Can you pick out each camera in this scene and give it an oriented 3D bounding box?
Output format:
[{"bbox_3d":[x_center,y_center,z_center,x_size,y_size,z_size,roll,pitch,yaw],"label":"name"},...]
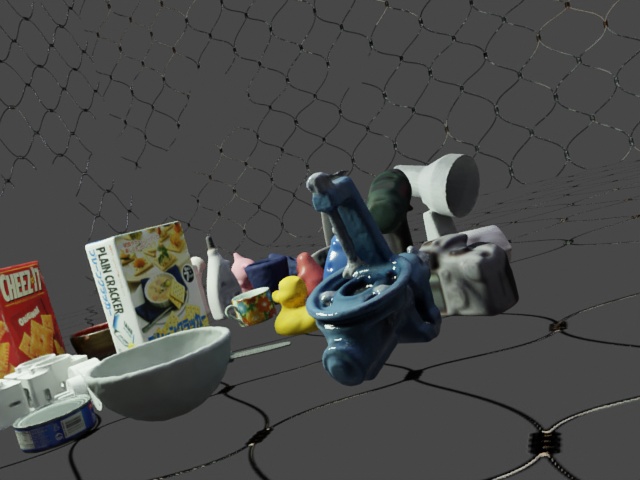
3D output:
[{"bbox_3d":[0.205,0.037,0.775,0.137,0.101,0.142,-18,6,-36],"label":"camera"}]

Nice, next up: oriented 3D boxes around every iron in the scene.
[{"bbox_3d":[0.075,0.028,1.046,0.118,0.141,0.259,-13,5,19],"label":"iron"}]

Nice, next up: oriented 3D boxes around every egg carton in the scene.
[{"bbox_3d":[0.266,0.021,0.968,0.107,0.069,0.150,-14,5,12],"label":"egg carton"}]

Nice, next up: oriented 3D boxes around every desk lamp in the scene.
[{"bbox_3d":[0.225,-0.057,1.146,0.118,0.213,0.202,-19,6,-41],"label":"desk lamp"}]

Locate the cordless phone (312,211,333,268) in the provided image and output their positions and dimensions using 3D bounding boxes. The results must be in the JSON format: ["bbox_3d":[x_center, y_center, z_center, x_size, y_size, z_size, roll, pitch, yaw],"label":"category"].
[{"bbox_3d":[0.012,0.005,1.265,0.093,0.185,0.148,-11,6,42],"label":"cordless phone"}]

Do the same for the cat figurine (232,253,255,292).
[{"bbox_3d":[-0.167,0.082,1.322,0.067,0.118,0.128,-14,5,5],"label":"cat figurine"}]

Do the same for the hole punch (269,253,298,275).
[{"bbox_3d":[-0.066,0.067,1.357,0.101,0.091,0.108,-15,5,0],"label":"hole punch"}]

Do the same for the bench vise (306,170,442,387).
[{"bbox_3d":[0.048,0.027,0.643,0.121,0.220,0.208,-13,5,21],"label":"bench vise"}]

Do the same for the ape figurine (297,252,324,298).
[{"bbox_3d":[-0.021,0.069,1.165,0.078,0.092,0.076,-16,5,-16],"label":"ape figurine"}]

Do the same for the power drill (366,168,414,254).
[{"bbox_3d":[0.126,-0.009,0.910,0.075,0.208,0.230,-14,5,15],"label":"power drill"}]

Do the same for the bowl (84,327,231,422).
[{"bbox_3d":[-0.174,0.160,0.656,0.167,0.075,0.167,-15,5,1],"label":"bowl"}]

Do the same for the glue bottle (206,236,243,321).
[{"bbox_3d":[-0.207,0.075,1.188,0.037,0.173,0.078,-11,6,39],"label":"glue bottle"}]

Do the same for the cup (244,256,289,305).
[{"bbox_3d":[-0.101,0.087,1.196,0.091,0.095,0.118,-15,5,3],"label":"cup"}]

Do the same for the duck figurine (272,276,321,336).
[{"bbox_3d":[-0.033,0.098,0.891,0.104,0.086,0.078,-11,6,40],"label":"duck figurine"}]

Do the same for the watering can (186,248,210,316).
[{"bbox_3d":[-0.320,0.085,1.293,0.101,0.194,0.173,-15,5,3],"label":"watering can"}]
